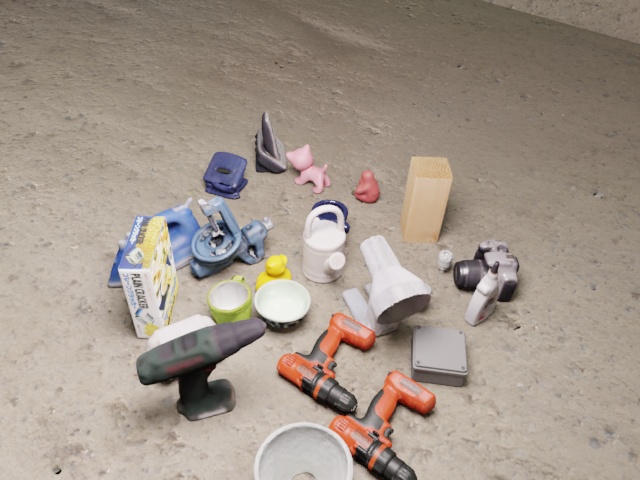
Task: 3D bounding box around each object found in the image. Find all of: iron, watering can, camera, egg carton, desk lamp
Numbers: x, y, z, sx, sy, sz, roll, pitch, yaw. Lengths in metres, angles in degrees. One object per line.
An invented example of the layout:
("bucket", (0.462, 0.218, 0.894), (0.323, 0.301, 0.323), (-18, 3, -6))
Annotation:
("iron", (-0.387, 0.002, 1.333), (0.259, 0.141, 0.118), (-32, 53, -32))
("watering can", (0.014, 0.004, 1.317), (0.101, 0.194, 0.172), (-29, 51, -29))
("camera", (0.385, 0.062, 1.347), (0.137, 0.101, 0.143), (0, 43, -3))
("egg carton", (-0.271, 0.216, 1.163), (0.150, 0.069, 0.107), (-21, 48, -24))
("desk lamp", (0.130, 0.109, 1.198), (0.118, 0.214, 0.202), (-15, 46, -18))

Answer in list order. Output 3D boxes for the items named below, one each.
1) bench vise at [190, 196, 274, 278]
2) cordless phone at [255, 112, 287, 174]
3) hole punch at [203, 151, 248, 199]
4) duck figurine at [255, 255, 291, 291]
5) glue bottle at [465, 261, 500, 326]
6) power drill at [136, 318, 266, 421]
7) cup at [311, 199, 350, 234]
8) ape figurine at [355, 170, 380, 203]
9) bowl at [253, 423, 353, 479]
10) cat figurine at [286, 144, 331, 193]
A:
("bench vise", (-0.213, -0.030, 1.320), (0.121, 0.220, 0.208), (32, 50, 27))
("cordless phone", (-0.142, -0.297, 1.637), (0.094, 0.185, 0.147), (-4, 43, -8))
("hole punch", (-0.257, -0.178, 1.571), (0.108, 0.091, 0.101), (15, 44, 12))
("duck figurine", (-0.106, 0.077, 1.310), (0.077, 0.086, 0.105), (23, 47, 20))
("glue bottle", (0.362, 0.110, 1.241), (0.078, 0.173, 0.037), (-32, 53, -31))
("power drill", (-0.207, 0.235, 1.044), (0.230, 0.208, 0.075), (-12, 45, -16))
("cup", (0.032, -0.033, 1.431), (0.092, 0.095, 0.117), (-28, 51, -29))
("ape figurine", (0.130, -0.152, 1.566), (0.078, 0.092, 0.076), (-25, 50, -27))
("bowl", (-0.028, 0.402, 0.974), (0.167, 0.075, 0.167), (2, 43, -2))
("cat figurine", (-0.031, -0.208, 1.597), (0.127, 0.118, 0.067), (25, 47, 22))
